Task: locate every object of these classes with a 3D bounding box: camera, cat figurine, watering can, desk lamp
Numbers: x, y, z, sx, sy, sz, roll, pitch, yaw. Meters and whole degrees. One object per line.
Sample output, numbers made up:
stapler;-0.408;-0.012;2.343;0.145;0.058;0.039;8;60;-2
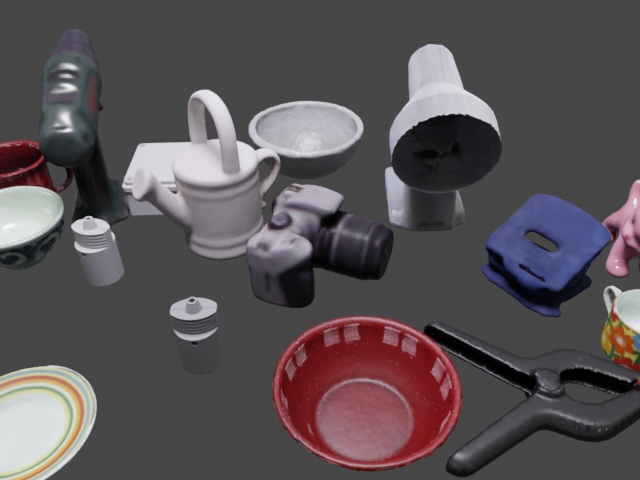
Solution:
camera;0.006;0.002;0.645;0.136;0.101;0.143;15;41;18
cat figurine;0.376;-0.018;0.658;0.067;0.118;0.128;6;38;7
watering can;-0.127;-0.076;0.669;0.100;0.194;0.173;23;44;27
desk lamp;0.135;-0.113;0.701;0.118;0.214;0.203;0;38;0

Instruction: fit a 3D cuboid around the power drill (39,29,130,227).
power drill;-0.299;-0.132;0.728;0.076;0.208;0.229;-9;39;-11

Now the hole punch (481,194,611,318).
hole punch;0.250;0.014;0.639;0.101;0.091;0.108;-24;44;-28

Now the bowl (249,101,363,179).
bowl;-0.020;-0.138;0.845;0.167;0.075;0.167;0;38;0
